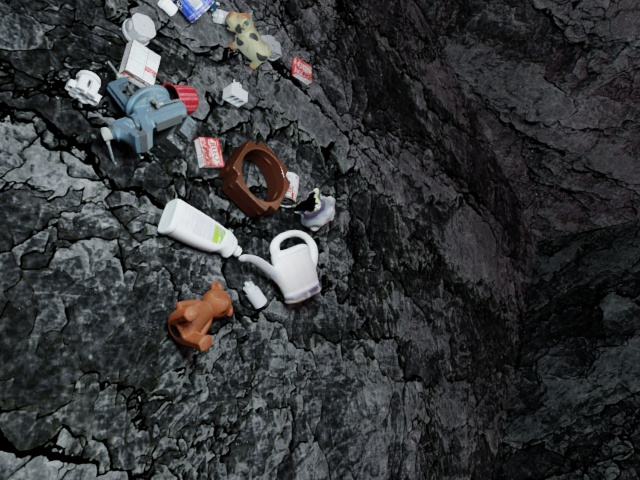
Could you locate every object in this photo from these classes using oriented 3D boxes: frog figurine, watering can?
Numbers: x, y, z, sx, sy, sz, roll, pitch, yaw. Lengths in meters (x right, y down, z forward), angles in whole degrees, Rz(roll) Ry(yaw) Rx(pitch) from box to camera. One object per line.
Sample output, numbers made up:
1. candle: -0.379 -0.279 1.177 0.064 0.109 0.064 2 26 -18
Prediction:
1. frog figurine: 0.005 -0.090 1.782 0.157 0.124 0.138 38 82 -47
2. watering can: -0.105 0.094 1.576 0.351 0.103 0.224 -22 94 -53
